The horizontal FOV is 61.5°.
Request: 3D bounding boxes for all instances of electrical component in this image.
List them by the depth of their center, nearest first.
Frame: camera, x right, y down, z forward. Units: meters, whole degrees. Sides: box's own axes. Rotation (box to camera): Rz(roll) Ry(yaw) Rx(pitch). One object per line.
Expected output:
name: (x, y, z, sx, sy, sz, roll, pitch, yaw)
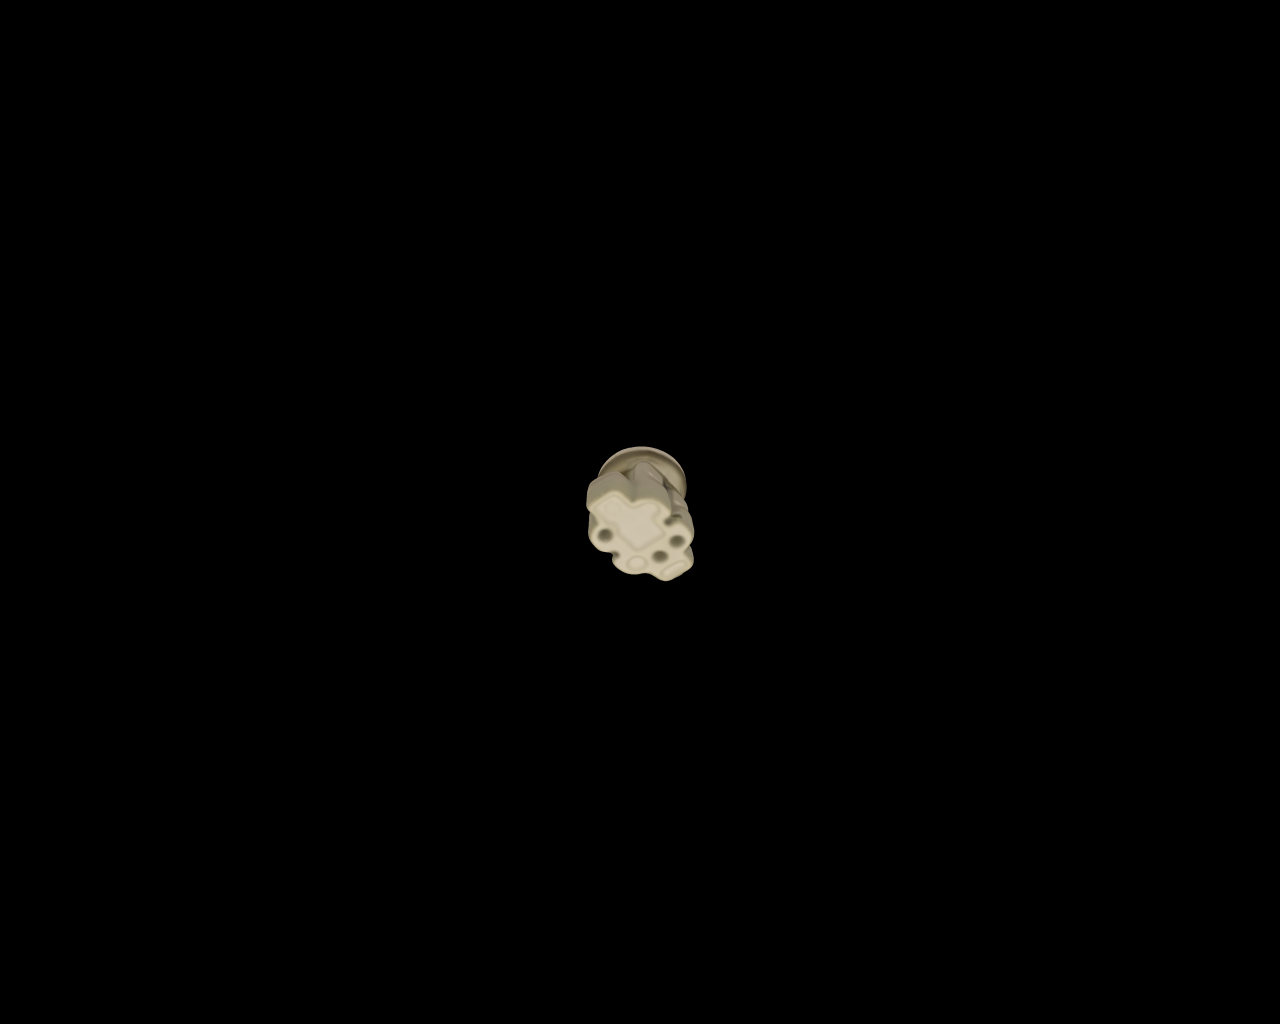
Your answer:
electrical component: (0.001, -0.003, 0.650, 0.058, 0.078, 0.057, -32, 32, 22)
